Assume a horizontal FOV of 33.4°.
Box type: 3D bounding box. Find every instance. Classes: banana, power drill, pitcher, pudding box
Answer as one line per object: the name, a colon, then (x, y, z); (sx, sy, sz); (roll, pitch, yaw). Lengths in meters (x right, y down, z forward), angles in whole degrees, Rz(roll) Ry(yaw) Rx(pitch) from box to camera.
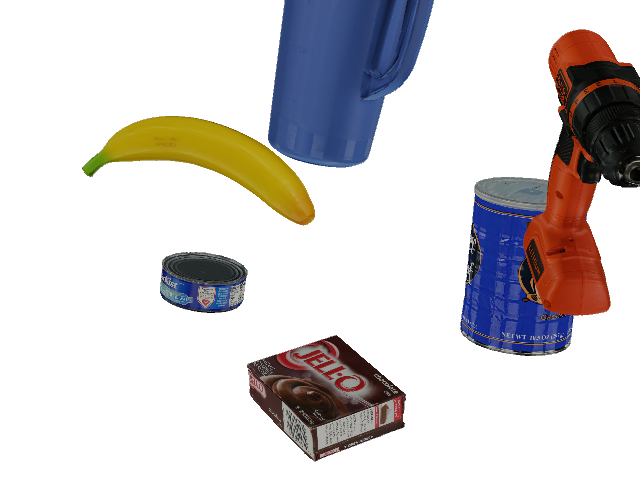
banana: (-0.092, -0.063, 0.868); (0.198, 0.069, 0.037); (12, -9, 13)
power drill: (0.197, -0.039, 0.784); (0.057, 0.188, 0.184); (2, 35, -1)
pitcher: (0.026, -0.198, 1.068); (0.145, 0.243, 0.149); (11, 19, -1)
pudding box: (0.004, 0.128, 0.885); (0.089, 0.039, 0.114); (-17, 32, -26)

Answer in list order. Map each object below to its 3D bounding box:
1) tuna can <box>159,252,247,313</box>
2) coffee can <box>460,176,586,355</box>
tuna can: (-0.117, 0.042, 1.067); (0.086, 0.034, 0.086); (8, 17, -3)
coffee can: (0.186, 0.021, 0.976); (0.103, 0.140, 0.103); (3, 16, -1)
